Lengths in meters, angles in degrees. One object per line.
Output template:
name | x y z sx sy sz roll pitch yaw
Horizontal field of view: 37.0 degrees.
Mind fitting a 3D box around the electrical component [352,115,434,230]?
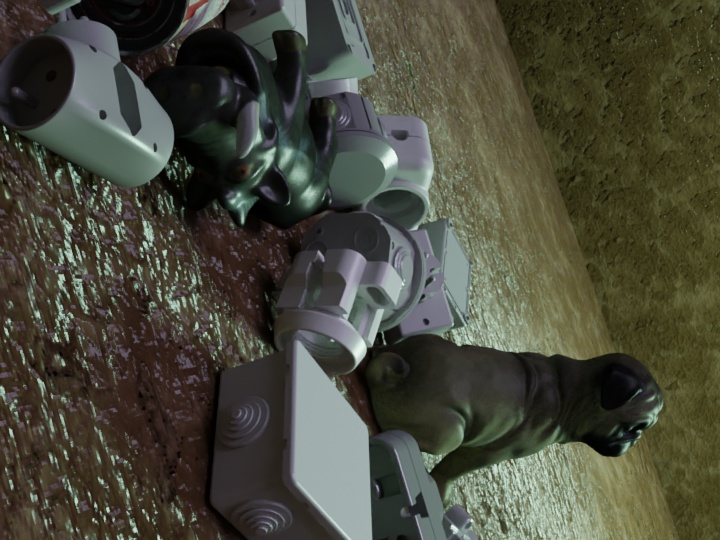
electrical component | 0.025 -0.070 0.868 0.095 0.054 0.059 103 -14 -50

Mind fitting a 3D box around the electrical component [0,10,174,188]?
electrical component | -0.125 -0.085 0.485 0.077 0.043 0.079 33 41 -64

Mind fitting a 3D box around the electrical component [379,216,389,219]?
electrical component | 0.007 -0.006 0.796 0.055 0.055 0.047 -81 151 -58

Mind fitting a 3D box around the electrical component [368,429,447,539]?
electrical component | 0.016 0.148 0.653 0.059 0.054 0.095 9 63 -71

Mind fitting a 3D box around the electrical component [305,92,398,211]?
electrical component | -0.017 -0.083 0.765 0.080 0.080 0.051 46 24 -54

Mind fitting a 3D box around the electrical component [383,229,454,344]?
electrical component | 0.042 0.008 0.843 0.075 0.047 0.083 132 -55 -66

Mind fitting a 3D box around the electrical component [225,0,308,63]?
electrical component | -0.076 -0.196 0.760 0.076 0.047 0.065 52 25 -45

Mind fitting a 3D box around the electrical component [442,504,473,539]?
electrical component | 0.061 0.198 0.714 0.055 0.066 0.048 41 -4 38

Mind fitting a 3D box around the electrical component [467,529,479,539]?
electrical component | 0.064 0.210 0.761 0.040 0.040 0.046 55 29 -42

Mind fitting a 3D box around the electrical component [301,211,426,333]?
electrical component | 0.000 0.000 0.725 0.051 0.080 0.080 25 48 -60

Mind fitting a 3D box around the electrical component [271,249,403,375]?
electrical component | -0.019 0.026 0.653 0.058 0.078 0.057 54 44 -42

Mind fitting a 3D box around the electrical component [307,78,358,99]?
electrical component | -0.020 -0.107 0.834 0.043 0.043 0.081 -44 130 -72

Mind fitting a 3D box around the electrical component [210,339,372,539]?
electrical component | -0.035 0.100 0.555 0.099 0.048 0.099 -92 156 -45

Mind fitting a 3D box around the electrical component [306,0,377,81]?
electrical component | -0.038 -0.205 0.872 0.078 0.057 0.113 11 61 -71

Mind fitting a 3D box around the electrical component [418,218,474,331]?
electrical component | 0.058 0.012 0.935 0.061 0.061 0.096 58 29 -36
